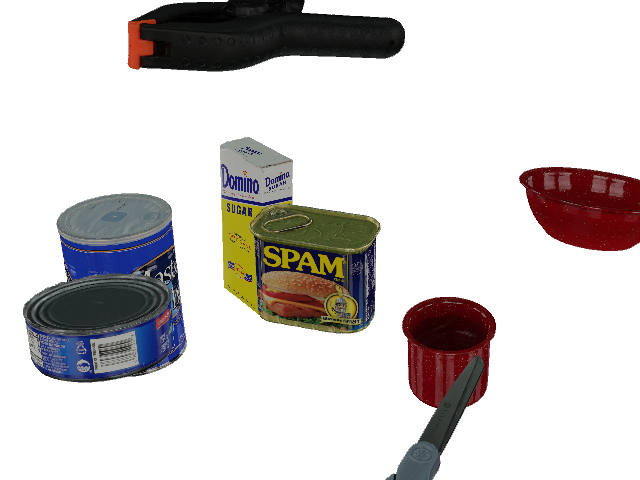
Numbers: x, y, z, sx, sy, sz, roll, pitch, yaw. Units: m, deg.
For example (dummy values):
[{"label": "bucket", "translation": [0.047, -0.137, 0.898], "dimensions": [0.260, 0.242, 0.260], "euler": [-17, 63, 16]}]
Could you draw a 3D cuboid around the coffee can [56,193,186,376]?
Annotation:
[{"label": "coffee can", "translation": [-0.182, 0.040, 0.986], "dimensions": [0.103, 0.140, 0.103], "euler": [-3, 25, 1]}]

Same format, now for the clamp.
[{"label": "clamp", "translation": [-0.046, -0.135, 0.670], "dimensions": [0.171, 0.039, 0.120], "euler": [-8, 22, -28]}]

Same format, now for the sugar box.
[{"label": "sugar box", "translation": [-0.070, -0.015, 1.161], "dimensions": [0.048, 0.176, 0.093], "euler": [-17, 29, -30]}]

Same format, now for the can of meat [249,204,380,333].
[{"label": "can of meat", "translation": [-0.004, 0.024, 0.866], "dimensions": [0.102, 0.084, 0.057], "euler": [9, 31, 17]}]

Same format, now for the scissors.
[{"label": "scissors", "translation": [0.067, 0.136, 0.592], "dimensions": [0.096, 0.016, 0.201], "euler": [24, 45, 36]}]

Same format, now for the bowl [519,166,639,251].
[{"label": "bowl", "translation": [0.283, -0.030, 1.106], "dimensions": [0.162, 0.055, 0.162], "euler": [5, 19, -2]}]

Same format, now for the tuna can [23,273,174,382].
[{"label": "tuna can", "translation": [-0.129, 0.050, 0.629], "dimensions": [0.086, 0.034, 0.086], "euler": [-3, 20, 1]}]

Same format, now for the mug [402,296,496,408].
[{"label": "mug", "translation": [0.137, 0.111, 1.091], "dimensions": [0.093, 0.081, 0.117], "euler": [19, 40, 30]}]
